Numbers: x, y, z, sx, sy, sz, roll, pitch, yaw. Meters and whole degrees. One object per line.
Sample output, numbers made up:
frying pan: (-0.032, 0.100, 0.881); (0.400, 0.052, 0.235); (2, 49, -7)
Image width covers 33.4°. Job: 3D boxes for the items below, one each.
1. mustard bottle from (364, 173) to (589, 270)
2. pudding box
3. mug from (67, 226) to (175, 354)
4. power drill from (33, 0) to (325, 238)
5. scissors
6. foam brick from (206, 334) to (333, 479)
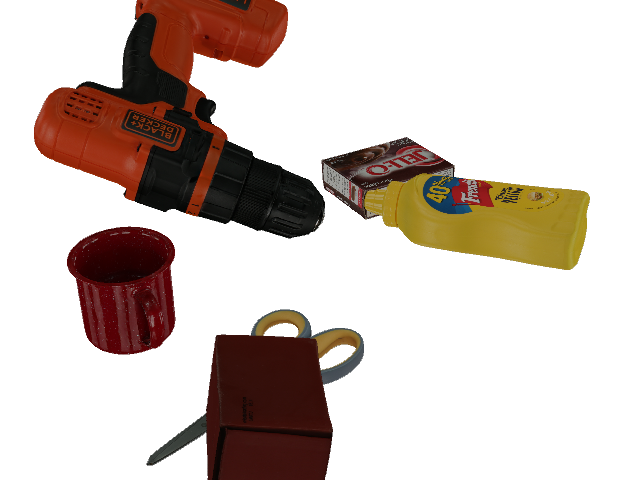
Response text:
mustard bottle: (0.131, -0.022, 0.928); (0.192, 0.058, 0.096); (9, 29, 19)
pudding box: (0.071, -0.067, 1.123); (0.113, 0.039, 0.090); (-19, 32, -23)
mug: (-0.165, 0.051, 0.935); (0.093, 0.081, 0.117); (-21, 38, -28)
power drill: (-0.074, -0.094, 0.701); (0.184, 0.187, 0.057); (21, -44, -9)
scissors: (-0.059, 0.099, 0.787); (0.201, 0.016, 0.096); (-19, 37, -31)
foam brick: (-0.026, 0.087, 0.509); (0.053, 0.051, 0.078); (5, 27, -8)
